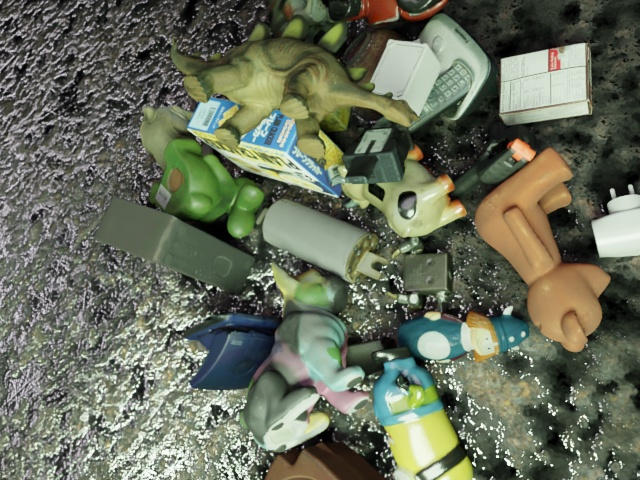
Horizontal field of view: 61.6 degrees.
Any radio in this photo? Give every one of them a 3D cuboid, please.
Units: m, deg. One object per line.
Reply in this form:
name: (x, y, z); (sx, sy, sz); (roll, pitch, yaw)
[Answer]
radio: (-0.209, 0.015, 0.818); (0.131, 0.229, 0.073); (17, 82, 30)

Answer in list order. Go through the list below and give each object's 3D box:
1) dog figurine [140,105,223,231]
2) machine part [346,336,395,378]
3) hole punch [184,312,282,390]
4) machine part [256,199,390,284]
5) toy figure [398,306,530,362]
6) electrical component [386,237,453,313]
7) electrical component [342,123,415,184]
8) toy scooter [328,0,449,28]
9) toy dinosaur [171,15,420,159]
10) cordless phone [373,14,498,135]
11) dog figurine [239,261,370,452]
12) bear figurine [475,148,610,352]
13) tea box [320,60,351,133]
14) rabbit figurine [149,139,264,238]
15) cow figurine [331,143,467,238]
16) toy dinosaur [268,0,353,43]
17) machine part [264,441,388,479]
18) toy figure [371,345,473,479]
dog figurine: (-0.244, -0.121, 0.929); (0.121, 0.172, 0.191); (-31, 51, 30)
machine part: (0.041, 0.165, 0.728); (0.139, 0.039, 0.084); (-18, 59, 26)
hole punch: (-0.122, 0.160, 0.774); (0.116, 0.142, 0.092); (-30, 57, 34)
machine part: (-0.002, -0.002, 0.793); (0.244, 0.079, 0.079); (24, 85, 36)
toy figure: (0.174, 0.119, 0.656); (0.155, 0.064, 0.058); (-9, 41, 31)
electrical component: (0.134, 0.047, 0.713); (0.078, 0.045, 0.102); (1, 72, 32)
electrical component: (0.071, -0.100, 0.689); (0.075, 0.047, 0.119); (-3, 43, 27)
toy scooter: (0.112, -0.353, 0.789); (0.184, 0.135, 0.075); (-1, 106, 28)
toy dinosaur: (-0.076, -0.218, 0.723); (0.472, 0.104, 0.198); (20, 54, 28)
cordless phone: (0.144, -0.217, 0.767); (0.184, 0.088, 0.147); (-33, 59, 8)
dog figurine: (-0.034, 0.132, 0.695); (0.191, 0.108, 0.219); (-28, 48, -4)
bear figurine: (0.267, 0.017, 0.604); (0.132, 0.120, 0.196); (-36, 59, 10)
tea box: (-0.034, -0.233, 0.903); (0.170, 0.068, 0.098); (2, 72, 32)
rabbit figurine: (-0.153, -0.078, 0.850); (0.159, 0.170, 0.121); (30, 107, 40)
cow figurine: (0.098, -0.071, 0.748); (0.127, 0.085, 0.195); (-32, 40, 1)
toy dinosaur: (-0.026, -0.407, 0.904); (0.192, 0.131, 0.405); (-9, 60, 52)
machine part: (0.012, 0.358, 0.621); (0.202, 0.087, 0.201); (29, 100, 39)
toy figure: (0.114, 0.212, 0.626); (0.089, 0.082, 0.180); (-22, 73, 27)
